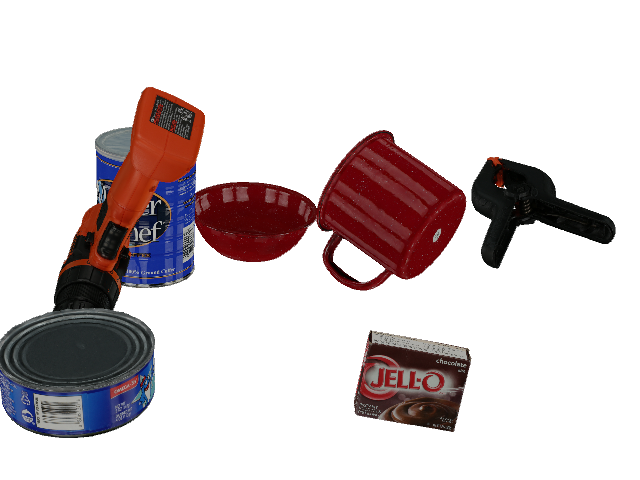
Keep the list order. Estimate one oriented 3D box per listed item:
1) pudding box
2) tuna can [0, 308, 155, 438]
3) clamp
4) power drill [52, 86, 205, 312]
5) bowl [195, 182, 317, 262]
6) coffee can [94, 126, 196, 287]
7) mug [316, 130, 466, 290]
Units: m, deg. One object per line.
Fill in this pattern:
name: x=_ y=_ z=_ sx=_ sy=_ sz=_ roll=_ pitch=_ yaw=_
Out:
pudding box: x=0.099 y=0.152 z=1.159 sx=0.113 sy=0.090 sz=0.039 roll=9 pitch=22 yaw=-2
tuna can: x=-0.134 y=0.072 z=0.592 sx=0.086 sy=0.034 sz=0.086 roll=1 pitch=25 yaw=-1
clamp: x=0.199 y=-0.032 z=0.995 sx=0.120 sy=0.039 sz=0.171 roll=-3 pitch=33 yaw=0
power drill: x=-0.162 y=-0.018 z=0.870 sx=0.057 sy=0.188 sz=0.184 roll=25 pitch=31 yaw=-18
bowl: x=-0.086 y=-0.017 z=1.320 sx=0.162 sy=0.055 sz=0.162 roll=4 pitch=25 yaw=-2
coffee can: x=-0.179 y=-0.036 z=1.099 sx=0.103 sy=0.140 sz=0.103 roll=3 pitch=23 yaw=-2
mug: x=0.050 y=-0.014 z=0.816 sx=0.082 sy=0.117 sz=0.093 roll=37 pitch=1 yaw=21
